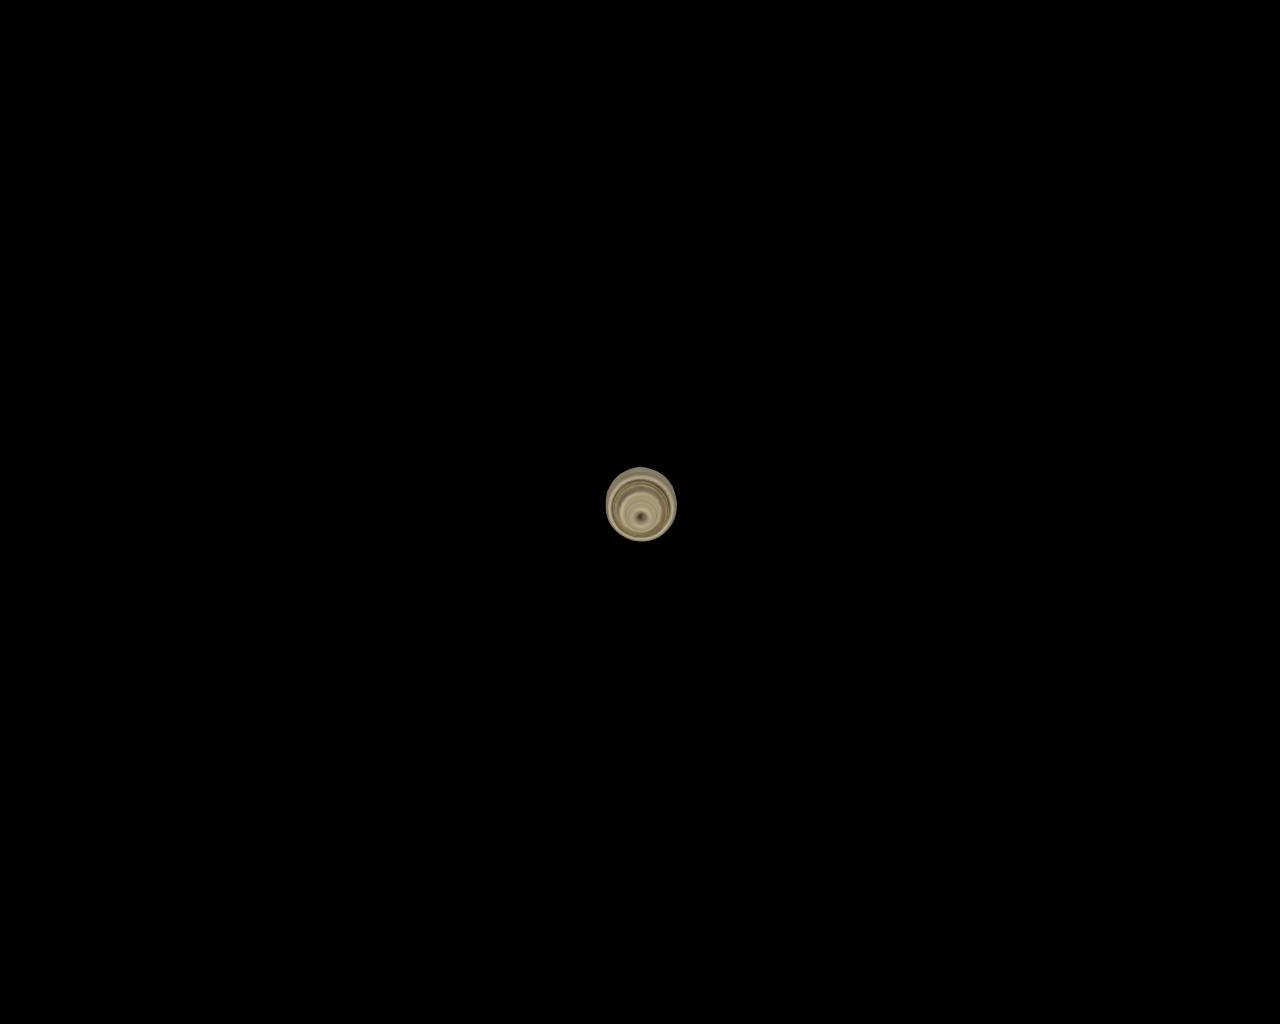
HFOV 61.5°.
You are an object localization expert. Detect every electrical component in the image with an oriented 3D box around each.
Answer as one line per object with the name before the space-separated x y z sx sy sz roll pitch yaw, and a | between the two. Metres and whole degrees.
electrical component | 0.001 -0.003 0.650 0.043 0.043 0.062 0 12 0
